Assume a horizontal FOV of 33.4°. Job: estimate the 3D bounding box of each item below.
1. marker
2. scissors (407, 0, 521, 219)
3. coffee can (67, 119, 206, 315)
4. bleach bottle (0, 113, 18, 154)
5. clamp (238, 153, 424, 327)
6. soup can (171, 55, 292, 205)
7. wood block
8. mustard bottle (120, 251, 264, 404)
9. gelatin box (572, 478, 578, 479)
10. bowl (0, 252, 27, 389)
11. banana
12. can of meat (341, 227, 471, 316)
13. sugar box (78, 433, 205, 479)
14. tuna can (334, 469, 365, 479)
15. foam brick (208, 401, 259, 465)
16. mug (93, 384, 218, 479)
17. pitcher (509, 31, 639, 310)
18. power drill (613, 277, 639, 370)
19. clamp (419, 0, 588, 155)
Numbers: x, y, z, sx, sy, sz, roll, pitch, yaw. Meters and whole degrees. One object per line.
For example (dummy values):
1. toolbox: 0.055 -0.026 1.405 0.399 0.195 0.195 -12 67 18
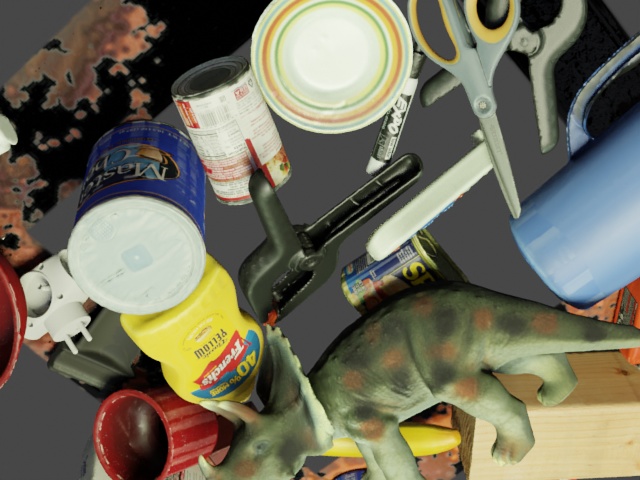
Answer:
1. marker: 0.065 -0.108 0.892 0.020 0.020 0.121 11 119 -12
2. scissors: 0.142 -0.123 0.842 0.096 0.016 0.202 -31 94 25
3. coffee can: -0.142 -0.021 0.853 0.102 0.140 0.103 -2 121 -4
4. bleach bottle: -0.355 -0.030 0.849 0.251 0.102 0.068 -26 112 11
5. clamp: -0.006 0.001 0.915 0.164 0.036 0.210 -12 147 -27
6. soup can: -0.071 -0.089 0.862 0.068 0.068 0.102 -19 120 6
7. wood block: 0.239 0.169 1.031 0.206 0.091 0.090 -2 121 -4
8. mustard bottle: -0.100 0.095 0.954 0.096 0.058 0.191 -41 144 -13
9. gelatin box: 0.210 0.254 1.113 0.089 0.030 0.073 21 116 -17
10. bowl: -0.306 0.056 0.910 0.162 0.055 0.162 5 104 22
11. banana: 0.035 0.194 1.042 0.197 0.069 0.037 3 80 -2
12. can of meat: 0.079 0.043 0.962 0.084 0.057 0.102 -34 117 17
13. sugar box: -0.148 0.251 1.042 0.176 0.093 0.048 25 116 -18
14. tuna can: 0.044 0.280 1.111 0.086 0.034 0.086 -2 121 -4
15. foam brick: -0.071 0.210 1.047 0.051 0.053 0.078 -25 119 11
16. mug: -0.147 0.189 0.988 0.093 0.081 0.117 -5 91 31
17. pitcher: 0.275 -0.059 0.889 0.243 0.149 0.144 -40 132 20
18. power drill: 0.379 0.053 0.995 0.187 0.057 0.184 2 117 -5
19. clamp: 0.153 -0.160 0.857 0.120 0.039 0.171 12 112 -2
